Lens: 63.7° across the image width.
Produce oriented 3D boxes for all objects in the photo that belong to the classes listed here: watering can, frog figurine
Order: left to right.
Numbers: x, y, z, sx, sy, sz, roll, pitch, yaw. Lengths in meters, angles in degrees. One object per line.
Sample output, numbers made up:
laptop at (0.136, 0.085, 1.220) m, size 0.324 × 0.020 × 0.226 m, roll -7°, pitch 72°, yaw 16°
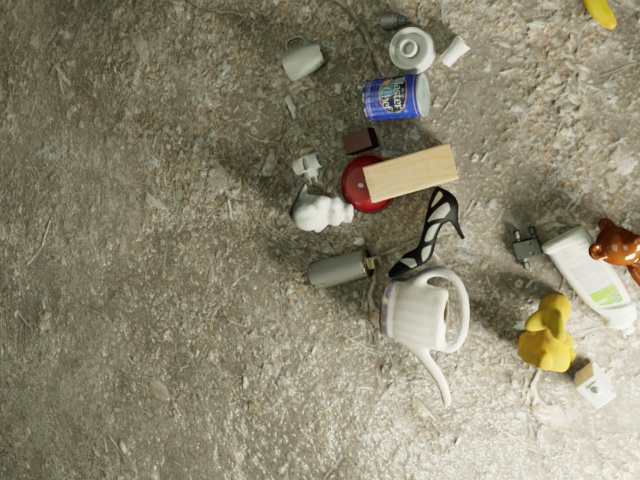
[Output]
frog figurine at (0.004, -0.069, 1.374) m, size 0.160 × 0.125 × 0.134 m, roll 28°, pitch 142°, yaw 11°
watering can at (0.251, 0.229, 1.286) m, size 0.225 × 0.104 × 0.345 m, roll 9°, pitch 99°, yaw 26°
